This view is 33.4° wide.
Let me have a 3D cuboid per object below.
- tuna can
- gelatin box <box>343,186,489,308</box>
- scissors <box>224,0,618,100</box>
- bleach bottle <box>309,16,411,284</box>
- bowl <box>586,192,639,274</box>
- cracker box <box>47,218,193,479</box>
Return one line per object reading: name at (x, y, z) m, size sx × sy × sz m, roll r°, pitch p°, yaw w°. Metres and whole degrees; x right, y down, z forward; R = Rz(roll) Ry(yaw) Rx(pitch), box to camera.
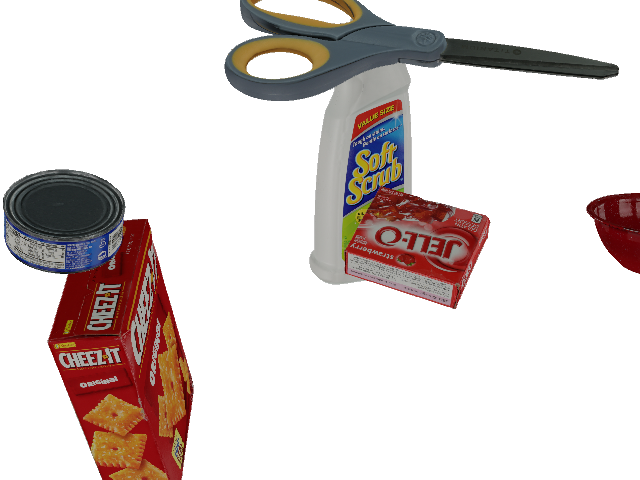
tuna can at (-0.185, -0.014, 0.773) m, size 0.086 × 0.034 × 0.086 m, roll 7°, pitch 36°, yaw -6°
gelatin box at (0.071, 0.003, 0.786) m, size 0.089 × 0.073 × 0.030 m, roll 17°, pitch -40°, yaw 16°
scissors at (0.038, -0.088, 0.541) m, size 0.202 × 0.096 × 0.016 m, roll 22°, pitch -34°, yaw 21°
bleach bottle at (0.038, -0.088, 1.029) m, size 0.102 × 0.251 × 0.068 m, roll -9°, pitch 23°, yaw -18°
bowl at (0.342, -0.002, 1.049) m, size 0.162 × 0.055 × 0.162 m, roll 0°, pitch 17°, yaw 0°
cracker box at (-0.174, 0.112, 0.981) m, size 0.072 × 0.214 × 0.164 m, roll -6°, pitch 37°, yaw 4°
